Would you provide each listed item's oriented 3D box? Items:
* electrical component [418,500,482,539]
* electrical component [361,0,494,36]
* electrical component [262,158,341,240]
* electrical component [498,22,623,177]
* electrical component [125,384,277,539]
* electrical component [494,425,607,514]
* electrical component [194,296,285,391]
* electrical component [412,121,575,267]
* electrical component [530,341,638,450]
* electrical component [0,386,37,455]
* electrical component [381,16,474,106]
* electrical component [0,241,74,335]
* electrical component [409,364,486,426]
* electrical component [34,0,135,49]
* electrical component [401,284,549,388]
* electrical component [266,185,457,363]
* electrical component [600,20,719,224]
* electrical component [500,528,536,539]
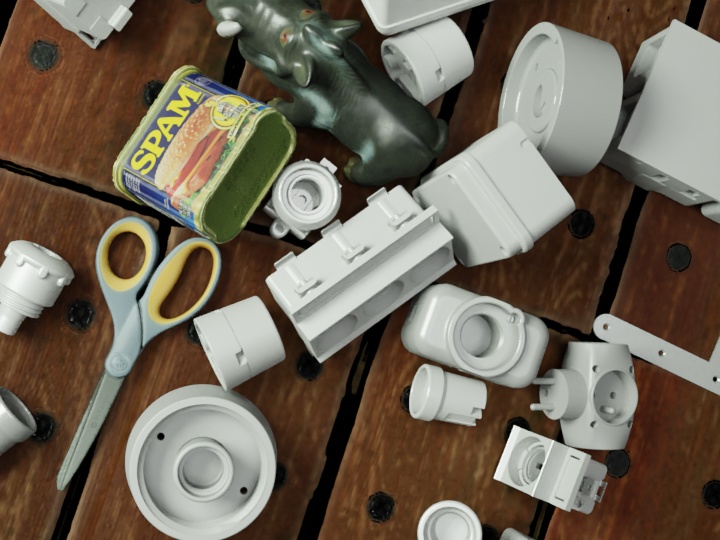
[{"bbox_3d":[0.065,0.185,0.767,0.044,0.065,0.044,-1,81,7],"label":"electrical component"},{"bbox_3d":[0.043,-0.236,0.764,0.109,0.056,0.108,-20,66,-10],"label":"electrical component"},{"bbox_3d":[-0.040,-0.051,0.763,0.048,0.055,0.066,38,83,-6],"label":"electrical component"},{"bbox_3d":[0.149,-0.118,0.773,0.060,0.108,0.108,8,87,-15],"label":"electrical component"},{"bbox_3d":[-0.109,0.135,0.743,0.108,0.060,0.108,0,88,-9],"label":"electrical component"},{"bbox_3d":[0.140,0.147,0.780,0.064,0.081,0.042,27,84,-30],"label":"electrical component"},{"bbox_3d":[-0.084,0.050,0.754,0.047,0.055,0.055,-24,92,-13],"label":"electrical component"},{"bbox_3d":[0.090,-0.049,0.756,0.057,0.113,0.078,-37,94,-12],"label":"electrical component"},{"bbox_3d":[0.160,0.091,0.792,0.079,0.044,0.077,3,88,-24],"label":"electrical component"},{"bbox_3d":[-0.251,0.109,0.732,0.046,0.040,0.040,-39,94,-3],"label":"electrical component"},{"bbox_3d":[0.050,-0.153,0.783,0.047,0.055,0.055,-32,93,-13],"label":"electrical component"},{"bbox_3d":[-0.230,0.014,0.736,0.048,0.048,0.062,30,90,-7],"label":"electrical component"},{"bbox_3d":[0.064,0.093,0.784,0.046,0.040,0.040,14,86,-14],"label":"electrical component"},{"bbox_3d":[-0.168,-0.221,0.738,0.121,0.063,0.079,-55,138,-7],"label":"electrical component"},{"bbox_3d":[0.084,0.048,0.778,0.095,0.059,0.053,21,85,-8],"label":"electrical component"},{"bbox_3d":[0.000,0.000,0.760,0.121,0.078,0.063,-35,65,-9],"label":"electrical component"},{"bbox_3d":[0.284,-0.093,0.816,0.186,0.060,0.105,26,84,-8],"label":"electrical component"},{"bbox_3d":[0.140,0.231,0.783,0.089,0.056,0.050,28,84,-7],"label":"electrical component"}]
